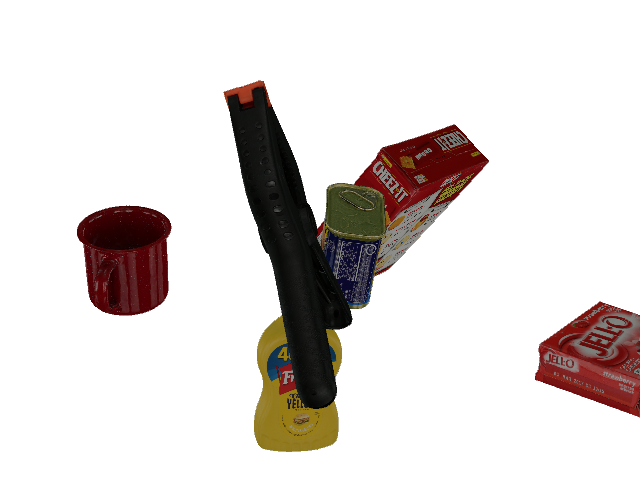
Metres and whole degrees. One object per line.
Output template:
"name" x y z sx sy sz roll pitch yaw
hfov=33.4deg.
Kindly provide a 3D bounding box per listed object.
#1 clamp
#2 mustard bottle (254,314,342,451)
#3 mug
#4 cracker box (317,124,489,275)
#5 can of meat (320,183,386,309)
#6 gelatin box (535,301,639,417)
"clamp" -0.019 -0.005 0.733 0.036 0.210 0.164 -16 5 8
"mustard bottle" -0.024 0.142 1.208 0.096 0.192 0.058 -1 18 -11
"mug" -0.198 0.028 1.068 0.093 0.081 0.117 6 31 7
"cracker box" 0.076 -0.031 1.252 0.163 0.072 0.214 -24 -22 -50
"can of meat" 0.027 0.005 1.033 0.057 0.084 0.102 7 30 -3
"gelatin box" 0.193 0.075 0.693 0.073 0.030 0.089 19 27 36
